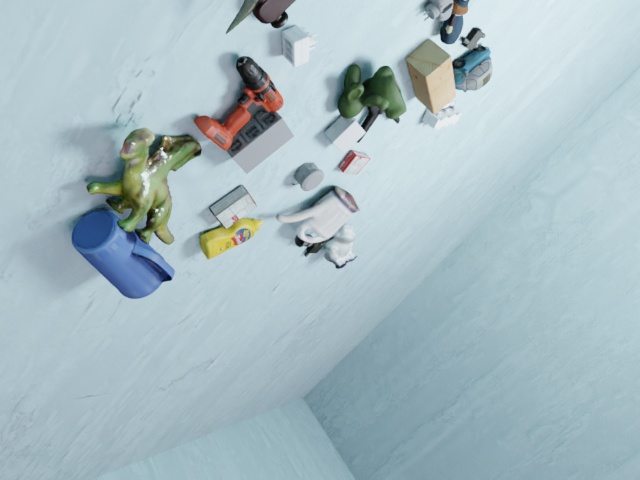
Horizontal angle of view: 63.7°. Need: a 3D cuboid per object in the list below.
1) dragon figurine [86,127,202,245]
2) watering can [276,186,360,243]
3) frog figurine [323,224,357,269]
[{"bbox_3d":[-0.347,-0.123,1.140,0.243,0.123,0.406,-46,165,-4],"label":"dragon figurine"},{"bbox_3d":[0.005,-0.084,1.674,0.223,0.105,0.344,-44,155,8],"label":"watering can"},{"bbox_3d":[0.075,0.011,1.981,0.138,0.124,0.157,-17,112,-23],"label":"frog figurine"}]
